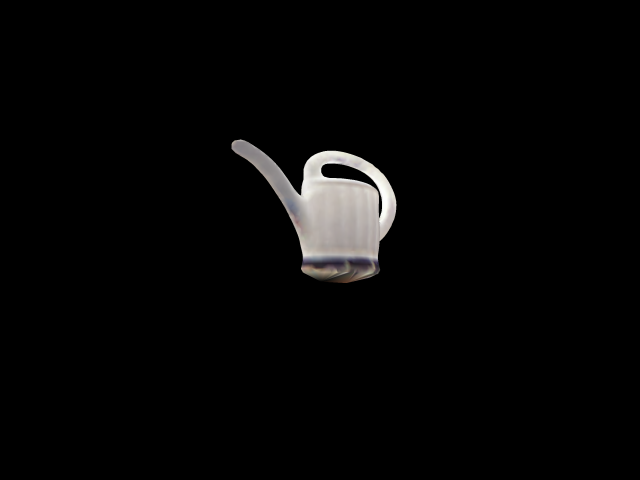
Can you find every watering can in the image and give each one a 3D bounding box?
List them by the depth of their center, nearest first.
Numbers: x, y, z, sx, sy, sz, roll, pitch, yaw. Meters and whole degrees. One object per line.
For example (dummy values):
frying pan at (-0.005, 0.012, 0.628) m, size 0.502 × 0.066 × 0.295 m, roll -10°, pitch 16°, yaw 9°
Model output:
watering can at (0.003, -0.043, 0.850) m, size 0.347 × 0.226 × 0.103 m, roll 6°, pitch -10°, yaw -39°
